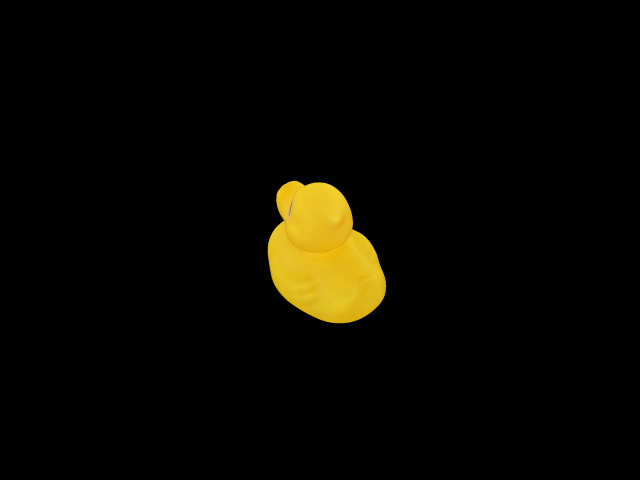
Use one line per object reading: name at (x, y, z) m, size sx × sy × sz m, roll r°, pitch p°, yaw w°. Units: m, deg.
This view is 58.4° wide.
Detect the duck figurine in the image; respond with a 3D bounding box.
duck figurine at (0.004, 0.001, 0.400) m, size 0.078 × 0.086 × 0.104 m, roll -31°, pitch 58°, yaw -22°
